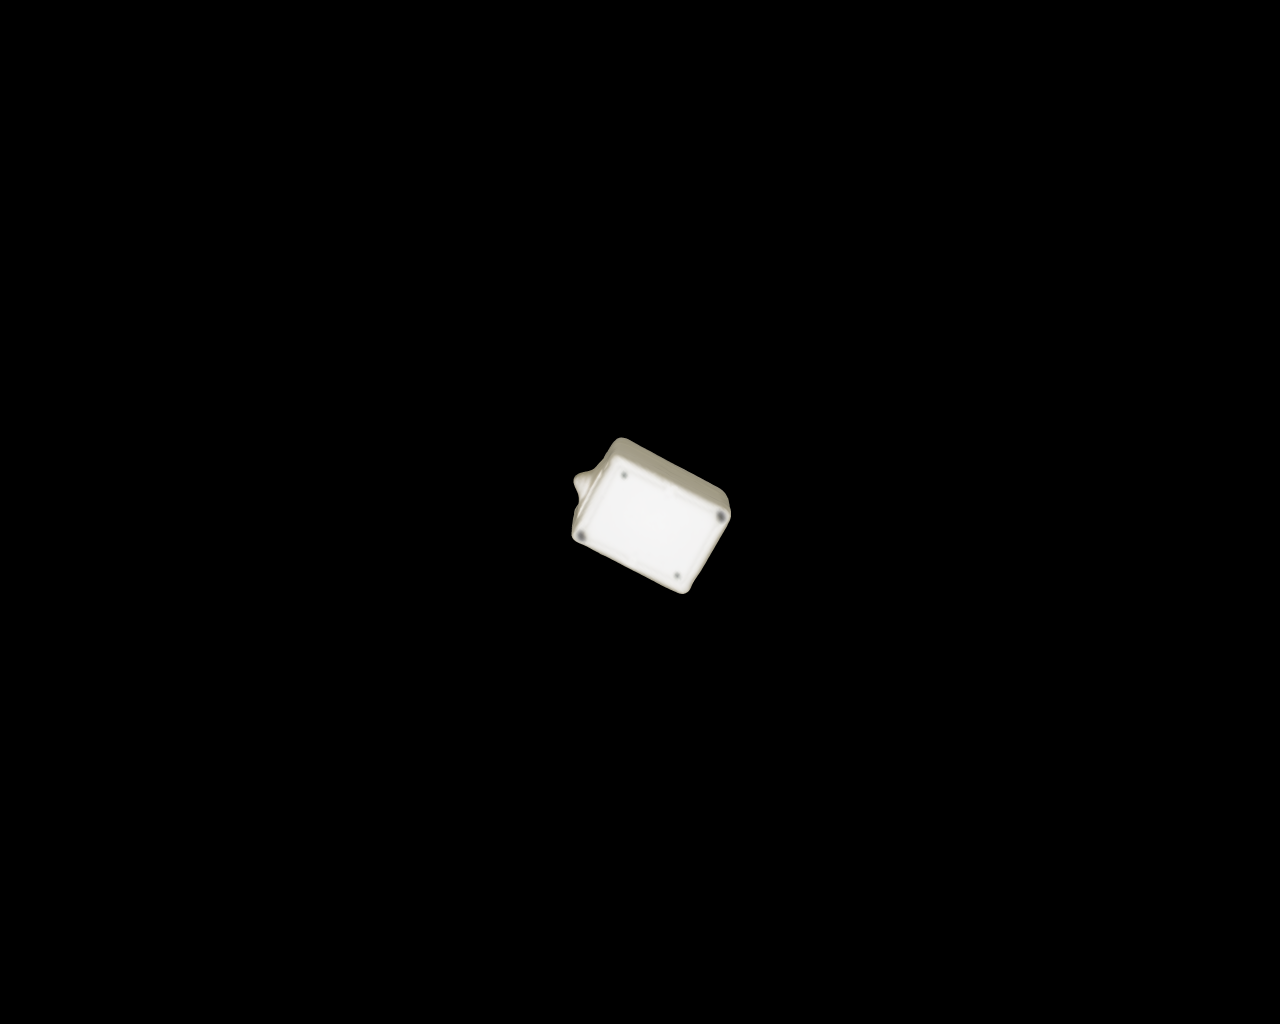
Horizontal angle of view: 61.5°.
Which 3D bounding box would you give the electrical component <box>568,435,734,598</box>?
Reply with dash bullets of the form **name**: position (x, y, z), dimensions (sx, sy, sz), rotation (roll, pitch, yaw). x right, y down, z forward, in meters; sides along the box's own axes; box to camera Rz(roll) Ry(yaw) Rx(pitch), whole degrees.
- **electrical component**: position (0.001, -0.003, 0.650), dimensions (0.096, 0.061, 0.061), rotation (27, 14, -7)
